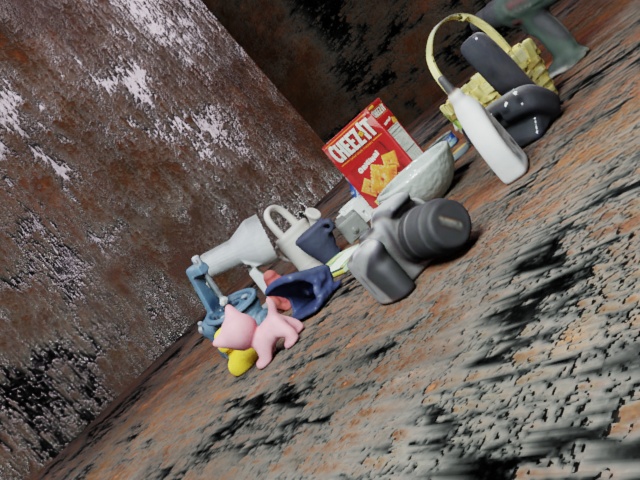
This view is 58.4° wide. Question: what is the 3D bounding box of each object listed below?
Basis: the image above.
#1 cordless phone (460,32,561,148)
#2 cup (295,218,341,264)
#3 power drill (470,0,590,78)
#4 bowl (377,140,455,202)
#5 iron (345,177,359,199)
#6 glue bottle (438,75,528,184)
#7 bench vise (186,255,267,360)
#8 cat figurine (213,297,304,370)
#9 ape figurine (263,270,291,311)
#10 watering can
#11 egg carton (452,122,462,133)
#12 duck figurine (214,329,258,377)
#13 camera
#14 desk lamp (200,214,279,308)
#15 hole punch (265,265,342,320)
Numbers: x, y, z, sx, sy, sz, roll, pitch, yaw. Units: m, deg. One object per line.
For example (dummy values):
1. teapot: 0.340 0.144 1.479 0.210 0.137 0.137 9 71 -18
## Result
1. cordless phone: 0.272 -0.231 0.913 0.094 0.185 0.147 -47 8 -38
2. cup: 0.012 0.005 1.318 0.117 0.095 0.092 -36 9 44
3. power drill: 0.440 -0.433 1.179 0.076 0.208 0.229 -45 7 -27
4. bowl: 0.189 -0.103 1.056 0.167 0.075 0.167 -41 6 6
5. iron: 0.148 -0.194 1.647 0.259 0.141 0.118 -45 7 -31
6. glue bottle: 0.220 -0.159 0.788 0.037 0.173 0.078 -38 8 32
7. bench vise: -0.220 0.145 1.192 0.207 0.220 0.122 -39 7 27
8. cat figurine: -0.111 0.149 0.960 0.127 0.118 0.067 -40 7 14
9. ape figurine: -0.091 0.106 1.261 0.078 0.092 0.076 -42 6 -8
10. watering can: -0.057 -0.014 1.417 0.173 0.194 0.101 -40 7 14
11. egg carton: 0.380 -0.315 1.384 0.107 0.069 0.150 -36 8 43
12. duck figurine: -0.159 0.197 1.072 0.077 0.086 0.104 -41 6 8
13. camera: 0.113 -0.005 0.719 0.143 0.101 0.136 -44 7 -21
14. desk lamp: -0.162 0.076 1.347 0.203 0.213 0.118 -42 6 -4
15. hole punch: -0.033 0.085 1.045 0.108 0.091 0.101 -34 10 50
